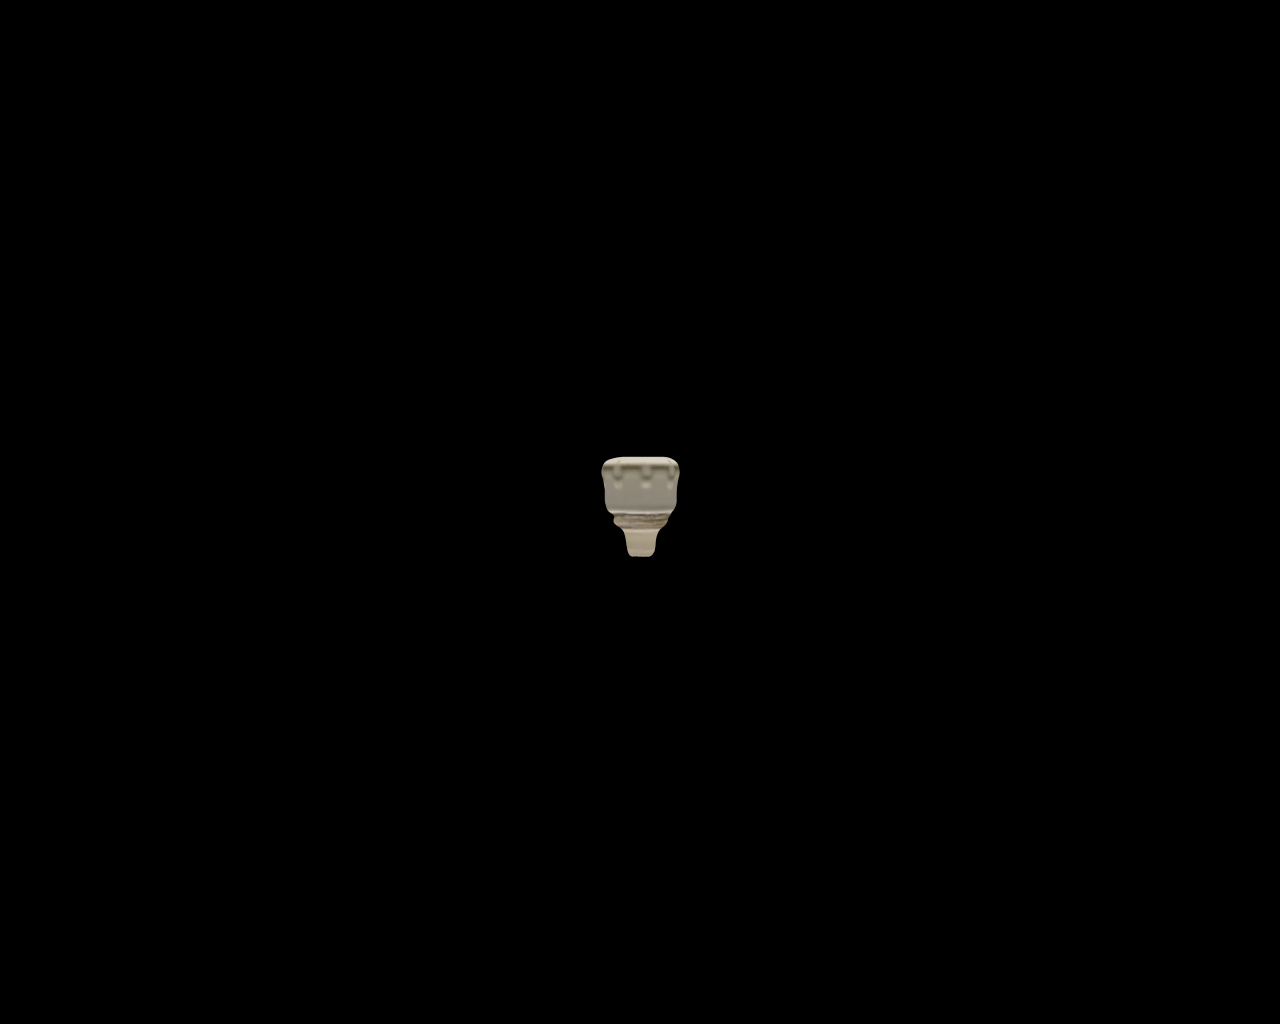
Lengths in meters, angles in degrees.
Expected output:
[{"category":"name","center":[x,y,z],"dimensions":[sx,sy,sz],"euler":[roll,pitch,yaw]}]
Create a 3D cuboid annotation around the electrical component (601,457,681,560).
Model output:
[{"category":"electrical component","center":[0.001,-0.003,0.650],"dimensions":[0.048,0.062,0.048],"euler":[0,2,0]}]
